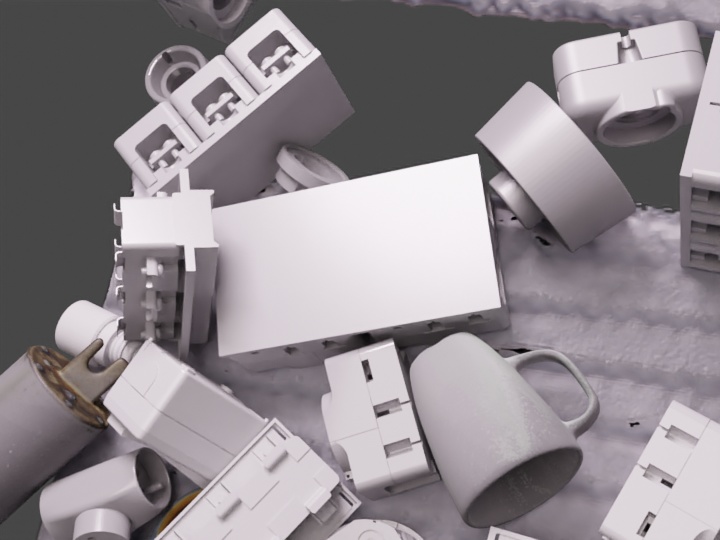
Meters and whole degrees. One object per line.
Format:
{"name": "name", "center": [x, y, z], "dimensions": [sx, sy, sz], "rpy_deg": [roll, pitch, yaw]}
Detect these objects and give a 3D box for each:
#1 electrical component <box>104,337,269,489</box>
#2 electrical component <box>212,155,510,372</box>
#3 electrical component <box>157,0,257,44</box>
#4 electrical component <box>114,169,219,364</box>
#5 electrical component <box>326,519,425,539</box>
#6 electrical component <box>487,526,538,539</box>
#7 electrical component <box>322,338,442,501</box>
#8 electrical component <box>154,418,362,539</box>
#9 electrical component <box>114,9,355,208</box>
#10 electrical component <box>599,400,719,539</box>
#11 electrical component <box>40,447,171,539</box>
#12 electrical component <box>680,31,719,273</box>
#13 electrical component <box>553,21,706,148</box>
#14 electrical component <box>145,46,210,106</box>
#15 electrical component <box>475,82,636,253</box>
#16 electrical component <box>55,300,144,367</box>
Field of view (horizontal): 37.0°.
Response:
{"name": "electrical component", "center": [-0.112, 0.100, 0.711], "dimensions": [0.061, 0.096, 0.062], "rpy_deg": [-55, 38, -6]}
{"name": "electrical component", "center": [0.000, 0.000, 0.727], "dimensions": [0.186, 0.060, 0.105], "rpy_deg": [-11, 69, 12]}
{"name": "electrical component", "center": [-0.120, -0.259, 0.781], "dimensions": [0.060, 0.186, 0.105], "rpy_deg": [26, 80, 22]}
{"name": "electrical component", "center": [-0.132, 0.001, 0.720], "dimensions": [0.063, 0.121, 0.078], "rpy_deg": [-2, 57, -13]}
{"name": "electrical component", "center": [0.008, 0.193, 0.663], "dimensions": [0.080, 0.051, 0.080], "rpy_deg": [-5, 70, 14]}
{"name": "electrical component", "center": [0.126, 0.203, 0.618], "dimensions": [0.121, 0.063, 0.078], "rpy_deg": [13, 80, 19]}
{"name": "electrical component", "center": [0.011, 0.098, 0.696], "dimensions": [0.056, 0.050, 0.089], "rpy_deg": [-18, 68, 8]}
{"name": "electrical component", "center": [-0.068, 0.162, 0.673], "dimensions": [0.079, 0.063, 0.121], "rpy_deg": [43, 76, 8]}
{"name": "electrical component", "center": [-0.090, -0.105, 0.772], "dimensions": [0.150, 0.089, 0.061], "rpy_deg": [-40, 66, 0]}
{"name": "electrical component", "center": [0.189, 0.132, 0.633], "dimensions": [0.056, 0.050, 0.089], "rpy_deg": [29, 81, 23]}
{"name": "electrical component", "center": [-0.169, 0.165, 0.712], "dimensions": [0.077, 0.044, 0.079], "rpy_deg": [-23, 44, 16]}
{"name": "electrical component", "center": [0.230, -0.060, 0.633], "dimensions": [0.062, 0.150, 0.089], "rpy_deg": [13, 76, 20]}
{"name": "electrical component", "center": [0.181, -0.121, 0.719], "dimensions": [0.095, 0.053, 0.059], "rpy_deg": [-10, 69, 9]}
{"name": "electrical component", "center": [-0.131, -0.138, 0.819], "dimensions": [0.055, 0.047, 0.055], "rpy_deg": [-5, 70, 14]}
{"name": "electrical component", "center": [0.119, -0.060, 0.691], "dimensions": [0.060, 0.108, 0.108], "rpy_deg": [-40, 66, 7]}
{"name": "electrical component", "center": [-0.182, 0.051, 0.772], "dimensions": [0.078, 0.040, 0.040], "rpy_deg": [22, 79, 21]}
